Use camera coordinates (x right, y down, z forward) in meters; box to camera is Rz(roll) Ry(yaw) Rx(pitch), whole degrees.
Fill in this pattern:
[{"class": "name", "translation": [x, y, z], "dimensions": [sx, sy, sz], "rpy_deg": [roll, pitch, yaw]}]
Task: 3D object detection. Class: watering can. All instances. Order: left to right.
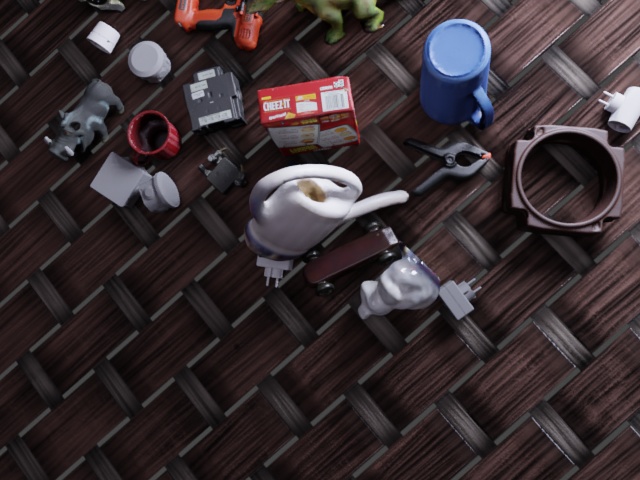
[{"class": "watering can", "translation": [0.003, -0.049, 0.967], "dimensions": [0.220, 0.347, 0.106], "rpy_deg": [-44, 55, 34]}]

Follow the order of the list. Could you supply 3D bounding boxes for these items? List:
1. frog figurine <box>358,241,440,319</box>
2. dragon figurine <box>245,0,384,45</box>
[{"class": "frog figurine", "translation": [0.141, 0.100, 0.965], "dimensions": [0.124, 0.136, 0.159], "rpy_deg": [43, 94, 19]}, {"class": "dragon figurine", "translation": [0.052, -0.507, 0.994], "dimensions": [0.409, 0.241, 0.123], "rpy_deg": [-18, 79, 7]}]
